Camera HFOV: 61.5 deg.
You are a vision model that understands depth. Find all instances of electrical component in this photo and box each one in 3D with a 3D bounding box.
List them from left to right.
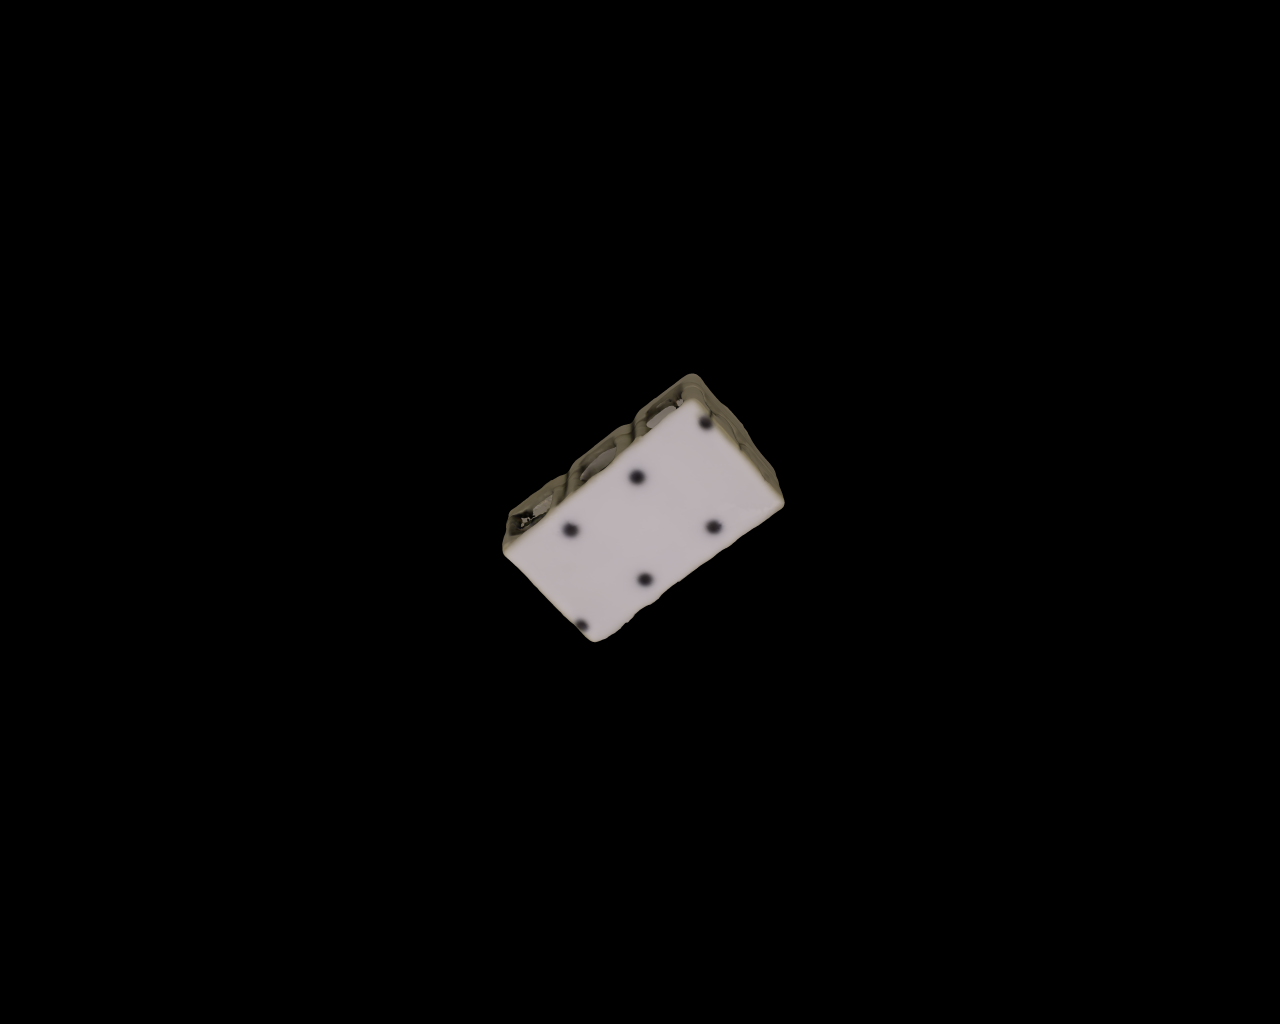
[{"bbox_3d":[0.001,-0.003,0.650,0.150,0.089,0.062,-36,19,15],"label":"electrical component"}]
